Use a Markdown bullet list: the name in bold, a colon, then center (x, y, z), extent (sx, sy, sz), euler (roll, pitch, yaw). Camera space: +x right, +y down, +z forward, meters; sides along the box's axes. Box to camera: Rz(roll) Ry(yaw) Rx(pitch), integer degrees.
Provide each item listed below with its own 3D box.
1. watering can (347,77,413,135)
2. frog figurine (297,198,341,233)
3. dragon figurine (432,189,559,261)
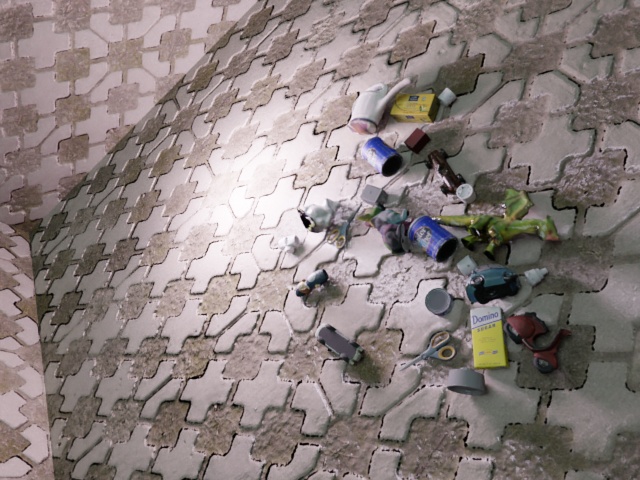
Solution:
- **watering can**: center (0.224, -0.537, 2.069), extent (0.103, 0.226, 0.347), euler (26, -11, -28)
- **frog figurine**: center (0.006, -0.103, 2.047), extent (0.161, 0.120, 0.139), euler (-27, 34, -25)
- **dragon figurine**: center (0.567, -0.074, 1.652), extent (0.244, 0.120, 0.416), euler (-40, 39, -11)
